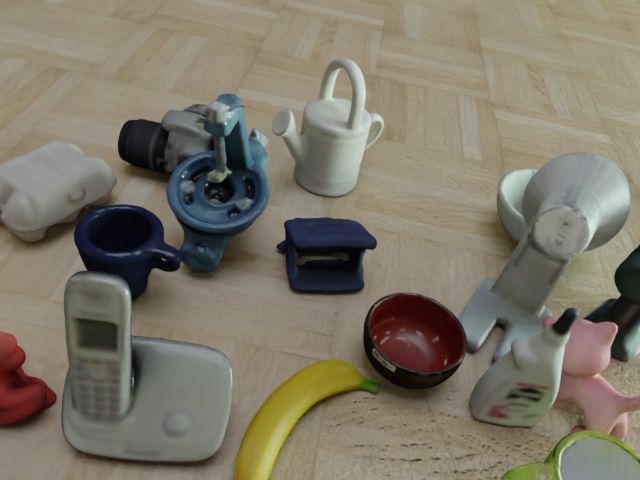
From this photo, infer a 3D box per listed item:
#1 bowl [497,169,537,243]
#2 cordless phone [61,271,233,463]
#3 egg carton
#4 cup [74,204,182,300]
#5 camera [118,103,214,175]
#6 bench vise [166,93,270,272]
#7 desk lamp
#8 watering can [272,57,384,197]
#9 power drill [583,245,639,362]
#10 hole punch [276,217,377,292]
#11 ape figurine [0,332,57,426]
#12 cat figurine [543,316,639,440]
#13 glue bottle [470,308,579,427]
[{"bbox_3d":[0.332,-0.029,0.848,0.167,0.075,0.167,7,41,-6],"label":"bowl"},{"bbox_3d":[-0.147,0.107,0.491,0.147,0.185,0.094,6,42,-8],"label":"cordless phone"},{"bbox_3d":[-0.339,-0.064,0.720,0.107,0.069,0.150,28,44,17],"label":"egg carton"},{"bbox_3d":[-0.206,0.026,0.635,0.117,0.095,0.092,19,42,8],"label":"cup"},{"bbox_3d":[-0.207,-0.146,0.821,0.137,0.101,0.143,13,41,0],"label":"camera"},{"bbox_3d":[-0.119,-0.097,0.699,0.121,0.220,0.207,5,42,-8],"label":"bench vise"},{"bbox_3d":[0.266,0.018,0.674,0.117,0.213,0.204,29,44,18],"label":"desk lamp"},{"bbox_3d":[0.018,-0.165,0.829,0.100,0.194,0.173,36,46,24],"label":"watering can"},{"bbox_3d":[0.410,0.042,0.688,0.230,0.208,0.075,-24,53,-34],"label":"power drill"},{"bbox_3d":[0.007,0.003,0.718,0.109,0.091,0.101,0,43,-14],"label":"hole punch"},{"bbox_3d":[-0.285,0.118,0.514,0.076,0.092,0.077,-13,47,-26],"label":"ape figurine"},{"bbox_3d":[0.290,0.141,0.616,0.067,0.118,0.127,-13,47,-26],"label":"cat figurine"},{"bbox_3d":[0.212,0.126,0.571,0.078,0.173,0.037,6,42,-7],"label":"glue bottle"}]
